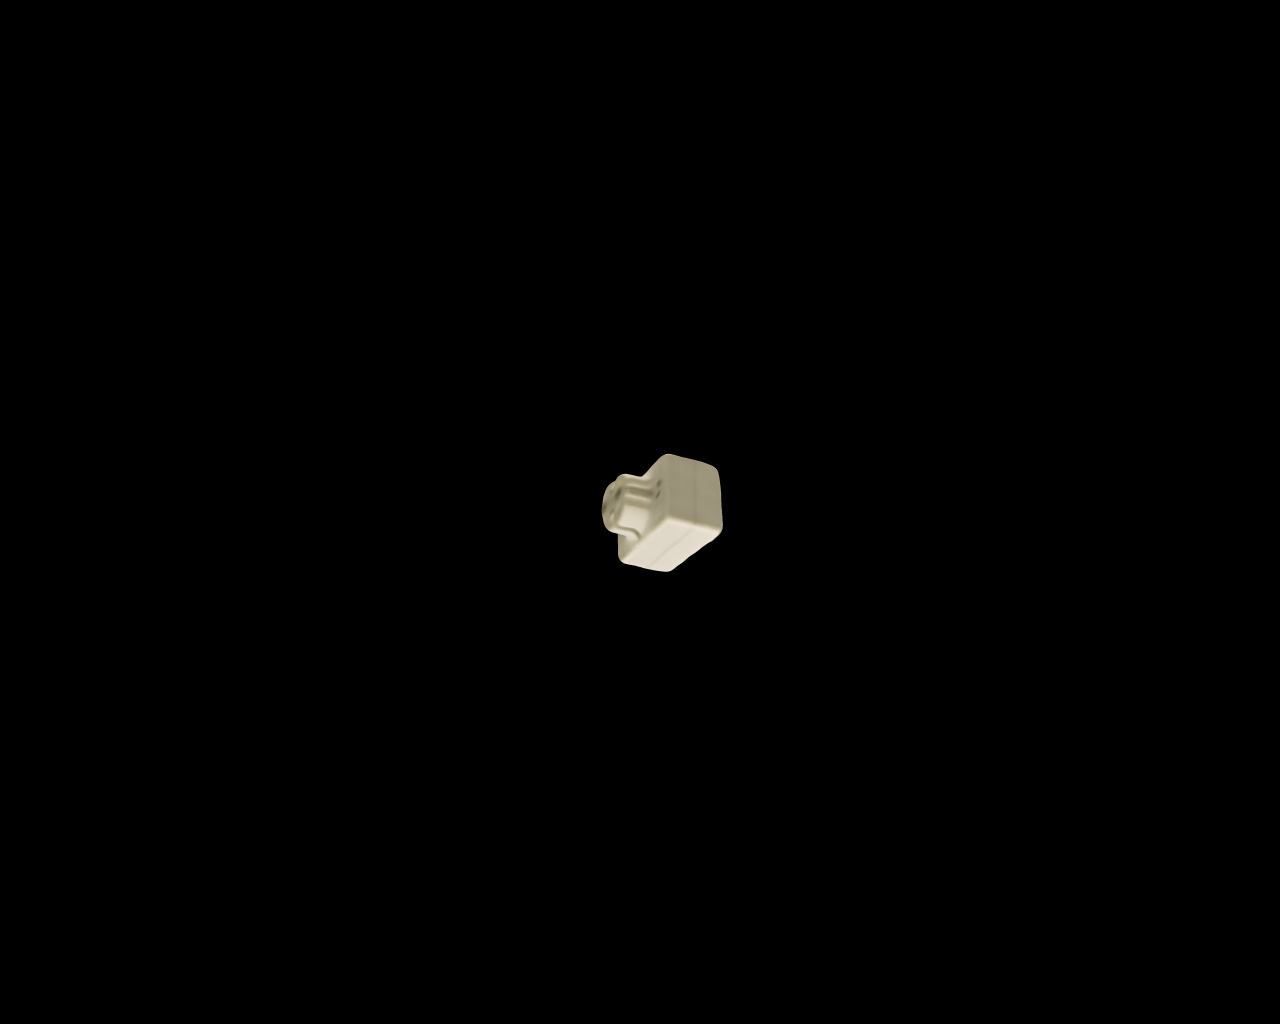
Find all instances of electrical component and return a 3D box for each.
[{"bbox_3d":[0.001,-0.003,0.650,0.077,0.047,0.065,14,-32,-24],"label":"electrical component"}]
